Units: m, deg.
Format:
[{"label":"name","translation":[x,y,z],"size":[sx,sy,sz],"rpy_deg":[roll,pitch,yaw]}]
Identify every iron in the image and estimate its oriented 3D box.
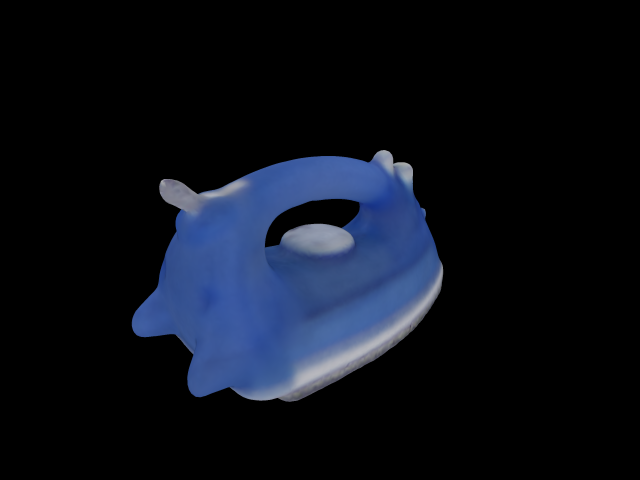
[{"label":"iron","translation":[0.004,0.001,0.400],"size":[0.259,0.141,0.118],"rpy_deg":[-20,31,-36]}]
